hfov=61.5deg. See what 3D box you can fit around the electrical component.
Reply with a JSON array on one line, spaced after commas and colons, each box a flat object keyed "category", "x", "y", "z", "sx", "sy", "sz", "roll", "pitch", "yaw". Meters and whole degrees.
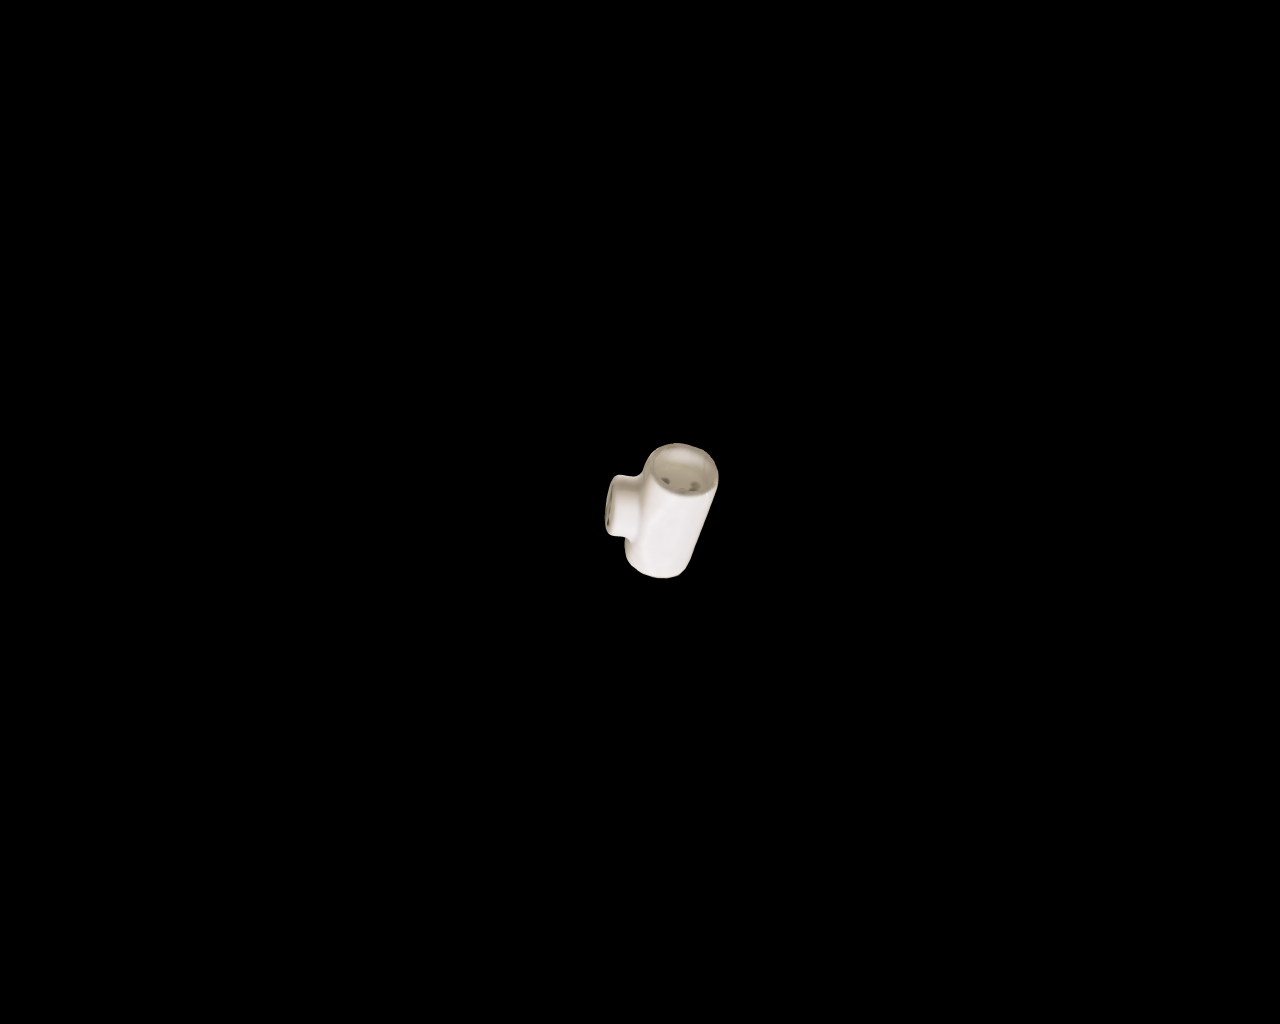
[{"category": "electrical component", "x": 0.001, "y": -0.003, "z": 0.650, "sx": 0.079, "sy": 0.044, "sz": 0.077, "roll": 8, "pitch": -43, "yaw": -8}]
